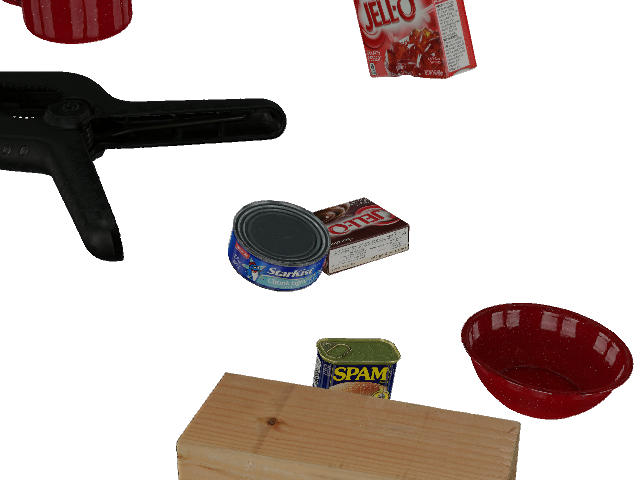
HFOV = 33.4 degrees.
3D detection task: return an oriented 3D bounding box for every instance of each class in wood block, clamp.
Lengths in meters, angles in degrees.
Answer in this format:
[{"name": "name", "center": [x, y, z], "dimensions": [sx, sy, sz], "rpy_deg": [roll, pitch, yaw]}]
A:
[{"name": "wood block", "center": [0.020, 0.160, 0.701], "dimensions": [0.206, 0.090, 0.090], "rpy_deg": [8, 27, 16]}, {"name": "clamp", "center": [-0.136, -0.067, 0.641], "dimensions": [0.210, 0.036, 0.164], "rpy_deg": [25, 42, 31]}]

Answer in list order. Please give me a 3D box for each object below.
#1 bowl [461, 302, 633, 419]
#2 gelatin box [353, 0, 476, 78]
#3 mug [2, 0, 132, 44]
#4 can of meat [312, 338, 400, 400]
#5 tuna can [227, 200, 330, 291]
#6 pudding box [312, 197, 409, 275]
[{"name": "bowl", "center": [0.212, 0.122, 1.019], "dimensions": [0.162, 0.055, 0.162], "rpy_deg": [4, 27, -2]}, {"name": "gelatin box", "center": [0.058, -0.145, 0.703], "dimensions": [0.030, 0.073, 0.089], "rpy_deg": [-24, 20, -27]}, {"name": "mug", "center": [-0.195, -0.198, 0.789], "dimensions": [0.117, 0.081, 0.093], "rpy_deg": [2, 36, 1]}, {"name": "can of meat", "center": [0.041, 0.171, 1.316], "dimensions": [0.102, 0.084, 0.057], "rpy_deg": [2, 24, -15]}, {"name": "tuna can", "center": [-0.036, 0.005, 0.918], "dimensions": [0.086, 0.034, 0.086], "rpy_deg": [11, 38, -8]}, {"name": "pudding box", "center": [0.031, -0.006, 1.209], "dimensions": [0.113, 0.039, 0.090], "rpy_deg": [-19, 30, -26]}]
